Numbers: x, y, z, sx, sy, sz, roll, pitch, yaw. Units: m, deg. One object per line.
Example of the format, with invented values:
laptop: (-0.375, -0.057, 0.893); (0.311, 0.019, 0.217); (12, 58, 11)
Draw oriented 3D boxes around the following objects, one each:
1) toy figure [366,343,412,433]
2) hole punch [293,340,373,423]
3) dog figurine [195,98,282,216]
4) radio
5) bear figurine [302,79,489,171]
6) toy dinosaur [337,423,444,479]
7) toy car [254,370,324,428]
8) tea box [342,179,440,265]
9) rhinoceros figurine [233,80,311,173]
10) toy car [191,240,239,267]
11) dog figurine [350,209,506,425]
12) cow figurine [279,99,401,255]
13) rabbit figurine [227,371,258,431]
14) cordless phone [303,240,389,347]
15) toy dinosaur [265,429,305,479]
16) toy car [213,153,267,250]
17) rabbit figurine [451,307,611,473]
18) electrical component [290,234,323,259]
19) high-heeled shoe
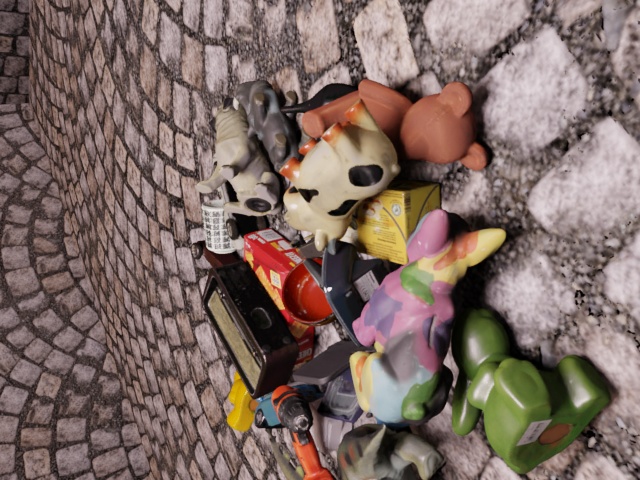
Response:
toy figure: (0.108, 0.203, 0.770); (0.089, 0.082, 0.180); (35, 131, 43)
hole punch: (0.038, 0.220, 0.850); (0.092, 0.116, 0.142); (60, 151, -5)
dog figurine: (-0.129, -0.154, 0.995); (0.121, 0.172, 0.190); (-14, 51, 32)
radio: (-0.131, 0.156, 0.977); (0.230, 0.073, 0.131); (53, 141, 27)
bear figurine: (0.090, -0.121, 0.643); (0.196, 0.132, 0.120); (30, 152, 52)
toy dinosaur: (0.084, 0.329, 0.734); (0.192, 0.131, 0.404); (12, 132, 43)
toy car: (-0.060, 0.303, 1.033); (0.161, 0.109, 0.103); (-38, 52, 45)
tea box: (0.081, -0.032, 0.733); (0.170, 0.068, 0.098); (17, 116, 51)
rhinoceros figurine: (-0.082, -0.201, 0.914); (0.190, 0.073, 0.112); (60, 154, 20)
toy car: (-0.206, 0.054, 1.161); (0.202, 0.089, 0.053); (35, 125, 43)
dog figurine: (0.118, 0.073, 0.590); (0.192, 0.108, 0.219); (-86, 16, -53)
cow figurine: (0.019, -0.061, 0.636); (0.127, 0.085, 0.195); (48, 143, -7)
rabbit figurine: (-0.152, 0.311, 1.162); (0.173, 0.122, 0.162); (-163, 66, -73)
cordless phone: (0.020, 0.050, 0.758); (0.184, 0.089, 0.146); (37, 164, 48)
toy dinosaur: (0.029, 0.542, 0.993); (0.472, 0.105, 0.198); (37, 123, 31)
toy car: (-0.158, -0.081, 1.054); (0.056, 0.073, 0.201); (175, 82, -69)
rabbit figurine: (0.209, 0.156, 0.606); (0.170, 0.121, 0.158); (-116, 25, -50)
electrical component: (-0.002, -0.003, 0.848); (0.045, 0.078, 0.102); (53, 151, -9)
high-heeled shoe: (0.023, -0.116, 0.816); (0.145, 0.086, 0.248); (3, 129, 22)
